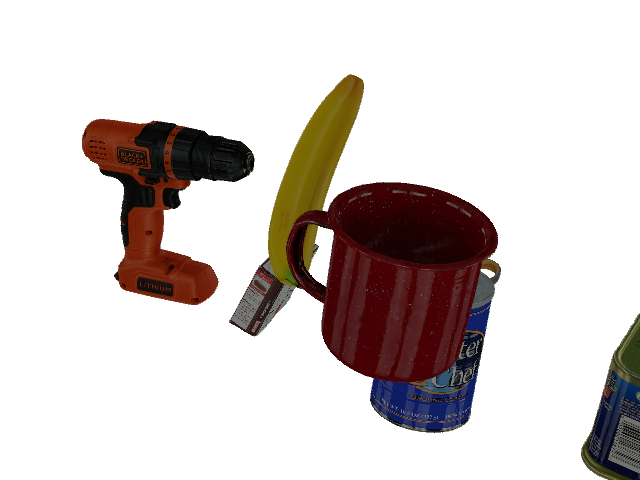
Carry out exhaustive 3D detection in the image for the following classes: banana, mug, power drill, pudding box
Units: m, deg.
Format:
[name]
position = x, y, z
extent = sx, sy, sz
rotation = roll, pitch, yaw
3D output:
[banana]
position = -0.006, -0.040, 0.846
extent = 0.037, 0.197, 0.070
rotation = 31, -31, -32
[mug]
position = 0.034, 0.021, 0.598
extent = 0.117, 0.081, 0.093
rotation = 18, 32, 16
[power drill]
position = -0.148, -0.030, 1.083
extent = 0.185, 0.188, 0.057
rotation = 11, 30, 22
[pudding box]
position = -0.053, 0.050, 1.250
extent = 0.039, 0.090, 0.113
rotation = 32, 30, 5

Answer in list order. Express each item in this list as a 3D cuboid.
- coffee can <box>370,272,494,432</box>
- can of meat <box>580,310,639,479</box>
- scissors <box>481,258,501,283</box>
[coffee can]
position = 0.108, 0.100, 1.042
extent = 0.103, 0.140, 0.103
rotation = 6, 23, -3
[can of meat]
position = 0.217, 0.099, 0.698
extent = 0.057, 0.084, 0.101
rotation = 22, 36, 23
[scissors]
position = 0.131, 0.041, 1.269
extent = 0.201, 0.016, 0.096
rotation = -10, 40, -36
